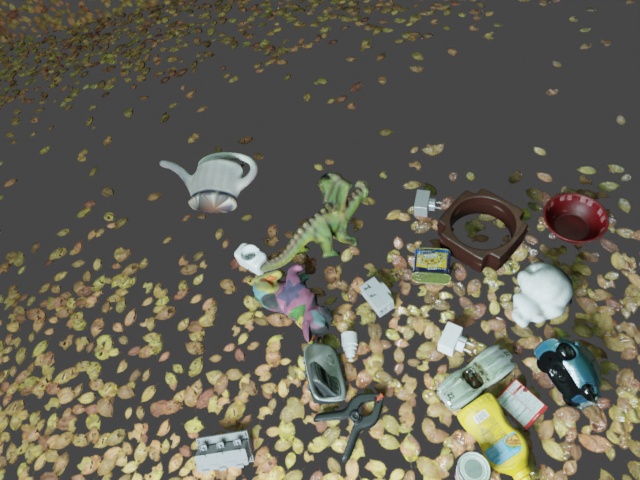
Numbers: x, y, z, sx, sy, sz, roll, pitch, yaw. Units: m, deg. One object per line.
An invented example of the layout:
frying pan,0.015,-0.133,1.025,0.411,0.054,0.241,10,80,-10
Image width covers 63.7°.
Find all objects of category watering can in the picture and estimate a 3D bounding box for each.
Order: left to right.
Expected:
watering can,-0.373,-0.189,1.664,0.347,0.102,0.230,-2,56,10

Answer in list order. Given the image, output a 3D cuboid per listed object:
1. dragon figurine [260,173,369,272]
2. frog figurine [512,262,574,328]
dragon figurine,0.004,-0.070,1.395,0.123,0.238,0.415,23,30,35
frog figurine,0.531,0.134,1.259,0.161,0.120,0.139,-25,74,-20
